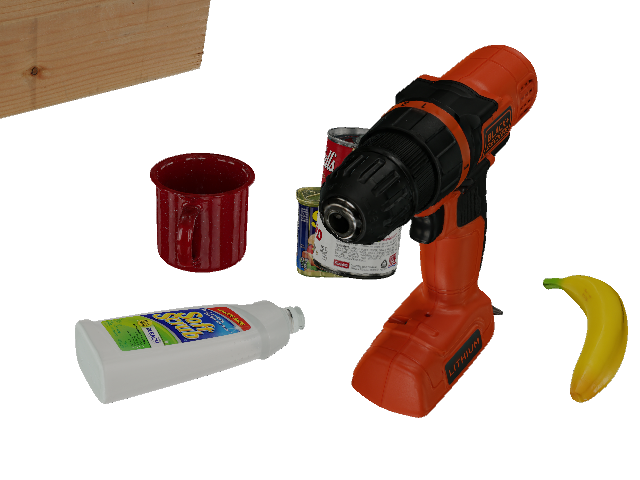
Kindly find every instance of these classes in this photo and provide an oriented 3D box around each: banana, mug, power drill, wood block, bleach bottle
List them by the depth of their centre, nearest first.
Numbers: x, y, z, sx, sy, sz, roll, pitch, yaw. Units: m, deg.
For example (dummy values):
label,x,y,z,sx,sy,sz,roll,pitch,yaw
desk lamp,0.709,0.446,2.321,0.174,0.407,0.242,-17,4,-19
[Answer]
label,x,y,z,sx,sy,sz,roll,pitch,yaw
power drill,0.057,0.004,0.583,0.057,0.188,0.184,24,41,26
wood block,-0.198,-0.172,0.839,0.205,0.091,0.090,-21,52,-35
mug,-0.108,-0.018,0.953,0.093,0.081,0.117,5,28,3
banana,0.263,0.085,1.028,0.070,0.037,0.197,-29,23,18
bleach bottle,-0.138,0.109,1.195,0.250,0.068,0.103,-12,33,-26

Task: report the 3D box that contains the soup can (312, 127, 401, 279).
label,x,y,z,sx,sy,sz,roll,pitch,yaw
soup can,0.033,-0.029,0.810,0.068,0.102,0.068,7,17,-2

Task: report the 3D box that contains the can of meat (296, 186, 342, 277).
label,x,y,z,sx,sy,sz,roll,pitch,yaw
can of meat,0.024,-0.008,1.121,0.102,0.084,0.057,1,19,-3
